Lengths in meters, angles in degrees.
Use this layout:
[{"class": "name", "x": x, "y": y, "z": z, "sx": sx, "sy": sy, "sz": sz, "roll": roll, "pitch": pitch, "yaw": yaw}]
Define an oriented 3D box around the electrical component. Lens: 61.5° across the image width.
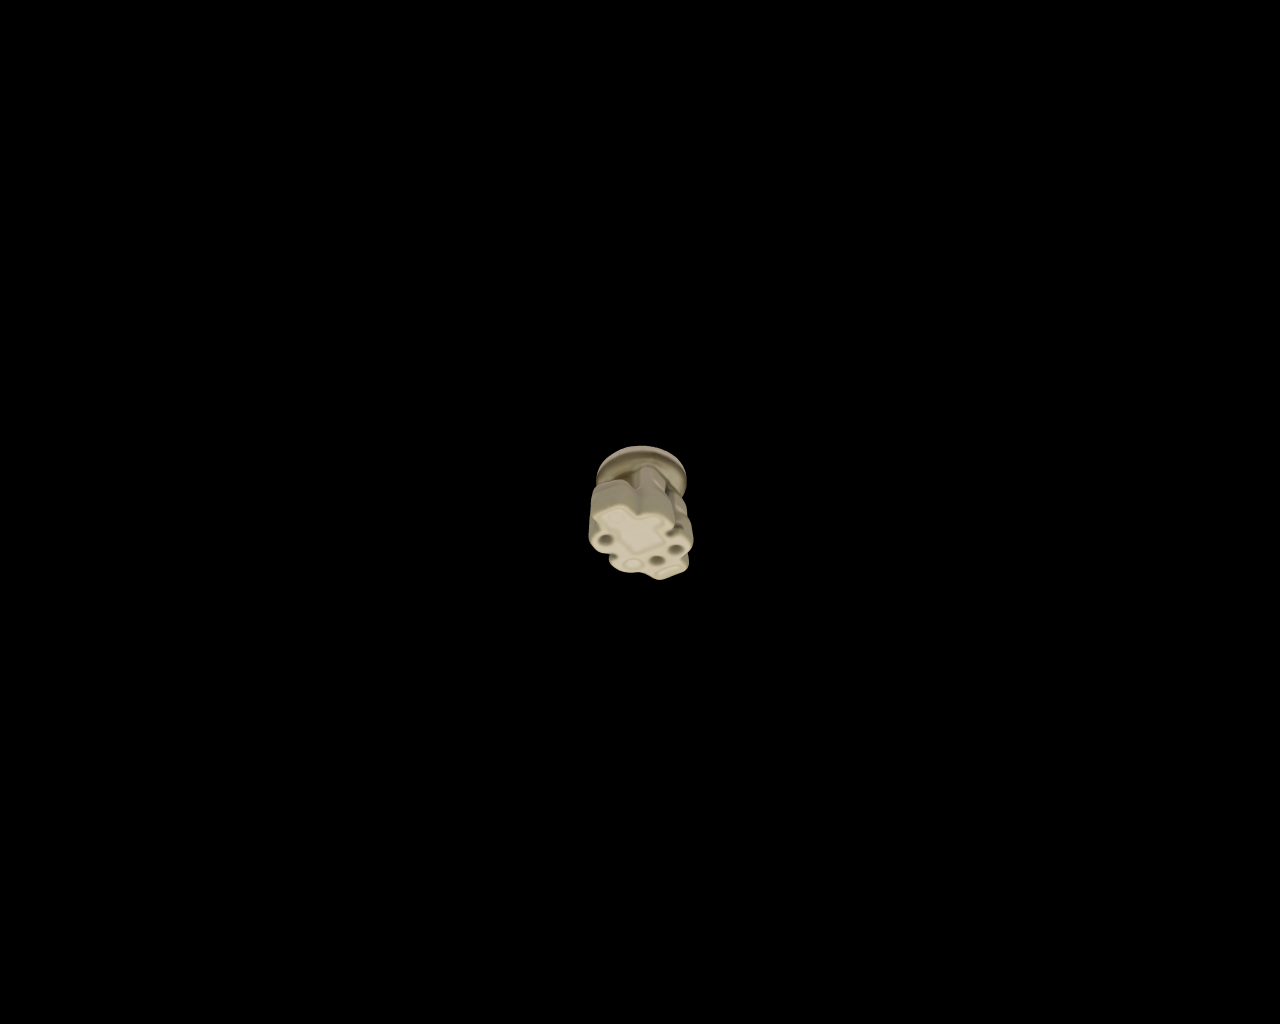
[{"class": "electrical component", "x": 0.001, "y": -0.003, "z": 0.650, "sx": 0.058, "sy": 0.057, "sz": 0.078, "roll": -22, "pitch": -45, "yaw": 24}]
